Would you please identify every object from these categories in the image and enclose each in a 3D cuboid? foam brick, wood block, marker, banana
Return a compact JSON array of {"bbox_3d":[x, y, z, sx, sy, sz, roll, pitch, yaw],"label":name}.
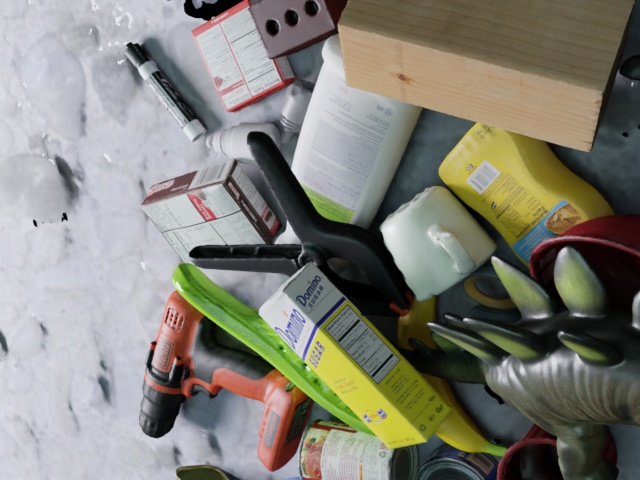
[{"bbox_3d":[-0.013,-0.202,0.960,0.078,0.051,0.053,-20,95,33],"label":"foam brick"},{"bbox_3d":[0.128,-0.152,0.838,0.206,0.090,0.091,18,157,15],"label":"wood block"},{"bbox_3d":[-0.158,-0.151,1.078,0.020,0.020,0.121,-42,83,32],"label":"marker"},{"bbox_3d":[0.111,0.121,1.005,0.070,0.037,0.198,-23,95,13],"label":"banana"}]

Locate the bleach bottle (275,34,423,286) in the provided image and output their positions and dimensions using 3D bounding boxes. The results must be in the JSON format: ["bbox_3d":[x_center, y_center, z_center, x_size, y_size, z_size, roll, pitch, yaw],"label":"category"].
[{"bbox_3d":[0.011,-0.057,0.986,0.102,0.068,0.251,31,120,12],"label":"bleach bottle"}]

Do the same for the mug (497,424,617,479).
[{"bbox_3d":[0.207,0.209,0.948,0.093,0.081,0.117,44,121,10],"label":"mug"}]

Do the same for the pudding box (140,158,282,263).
[{"bbox_3d":[-0.109,-0.024,1.061,0.114,0.039,0.090,-13,126,34],"label":"pudding box"}]

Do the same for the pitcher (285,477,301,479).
[{"bbox_3d":[-0.048,0.346,1.039,0.145,0.242,0.149,8,116,26],"label":"pitcher"}]

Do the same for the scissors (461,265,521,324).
[{"bbox_3d":[0.206,0.054,0.914,0.202,0.016,0.096,-10,123,39],"label":"scissors"}]

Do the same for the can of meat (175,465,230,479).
[{"bbox_3d":[-0.123,0.306,1.157,0.102,0.057,0.084,30,112,52],"label":"can of meat"}]

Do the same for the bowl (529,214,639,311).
[{"bbox_3d":[0.242,0.031,0.804,0.162,0.055,0.162,30,158,13],"label":"bowl"}]

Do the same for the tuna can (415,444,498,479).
[{"bbox_3d":[0.135,0.241,1.028,0.086,0.033,0.086,10,110,27],"label":"tuna can"}]

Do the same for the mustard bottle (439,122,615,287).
[{"bbox_3d":[0.192,-0.020,0.895,0.192,0.058,0.096,47,140,8],"label":"mustard bottle"}]

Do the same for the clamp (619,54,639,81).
[{"bbox_3d":[0.321,-0.096,0.805,0.172,0.039,0.120,-7,123,22],"label":"clamp"}]

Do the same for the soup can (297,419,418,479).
[{"bbox_3d":[0.038,0.218,1.055,0.102,0.068,0.068,3,107,28],"label":"soup can"}]

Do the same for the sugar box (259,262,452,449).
[{"bbox_3d":[0.027,0.104,0.929,0.176,0.048,0.093,43,157,-1],"label":"sugar box"}]

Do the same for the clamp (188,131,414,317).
[{"bbox_3d":[-0.006,0.001,0.958,0.210,0.036,0.165,25,129,3],"label":"clamp"}]

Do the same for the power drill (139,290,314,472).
[{"bbox_3d":[-0.105,0.165,1.125,0.188,0.057,0.184,27,117,20],"label":"power drill"}]

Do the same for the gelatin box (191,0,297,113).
[{"bbox_3d":[-0.072,-0.175,1.015,0.073,0.030,0.089,-22,94,31],"label":"gelatin box"}]
